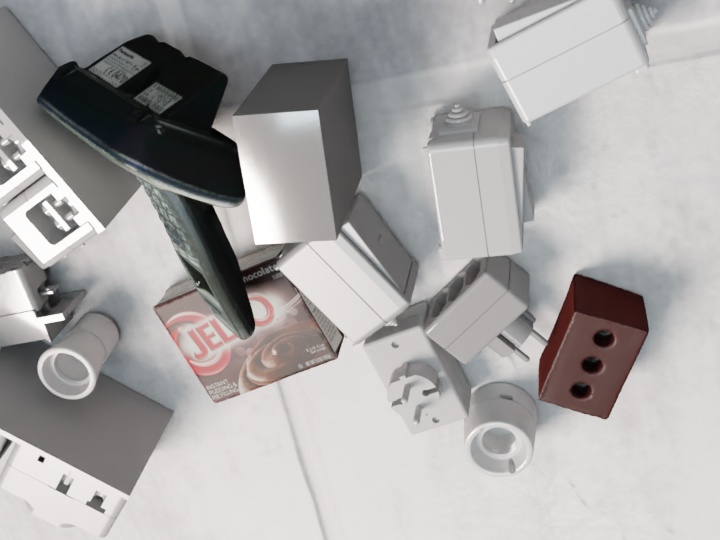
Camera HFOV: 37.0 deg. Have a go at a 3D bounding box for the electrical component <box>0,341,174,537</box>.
[{"bbox_3d":[-0.251,0.115,0.818,0.186,0.105,0.060,29,118,-6],"label":"electrical component"}]

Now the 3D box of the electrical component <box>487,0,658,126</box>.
[{"bbox_3d":[0.128,-0.141,0.644,0.096,0.061,0.061,-25,110,20],"label":"electrical component"}]

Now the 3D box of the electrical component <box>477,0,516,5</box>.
[{"bbox_3d":[0.081,-0.194,0.633,0.083,0.047,0.075,1,117,9],"label":"electrical component"}]

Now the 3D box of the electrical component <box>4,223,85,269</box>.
[{"bbox_3d":[-0.236,-0.036,0.773,0.040,0.040,0.078,-36,106,24],"label":"electrical component"}]

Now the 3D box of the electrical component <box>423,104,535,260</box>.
[{"bbox_3d":[0.078,-0.062,0.694,0.061,0.061,0.096,-5,116,12],"label":"electrical component"}]

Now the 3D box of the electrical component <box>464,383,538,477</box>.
[{"bbox_3d":[0.103,0.119,0.792,0.055,0.047,0.055,4,118,8],"label":"electrical component"}]

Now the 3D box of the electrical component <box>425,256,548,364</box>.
[{"bbox_3d":[0.096,0.035,0.750,0.077,0.047,0.065,38,117,-11],"label":"electrical component"}]

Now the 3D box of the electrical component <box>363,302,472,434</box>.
[{"bbox_3d":[0.040,0.080,0.767,0.047,0.075,0.083,-21,112,19],"label":"electrical component"}]

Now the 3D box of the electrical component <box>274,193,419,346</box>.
[{"bbox_3d":[0.000,0.000,0.740,0.061,0.061,0.096,-38,105,25],"label":"electrical component"}]

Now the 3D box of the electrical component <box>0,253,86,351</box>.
[{"bbox_3d":[-0.254,0.021,0.806,0.081,0.042,0.063,-10,113,14],"label":"electrical component"}]

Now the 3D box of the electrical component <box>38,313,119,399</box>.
[{"bbox_3d":[-0.207,0.061,0.805,0.044,0.065,0.044,4,117,8],"label":"electrical component"}]

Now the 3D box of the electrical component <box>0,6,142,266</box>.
[{"bbox_3d":[-0.225,-0.087,0.717,0.062,0.089,0.150,-31,108,22],"label":"electrical component"}]
